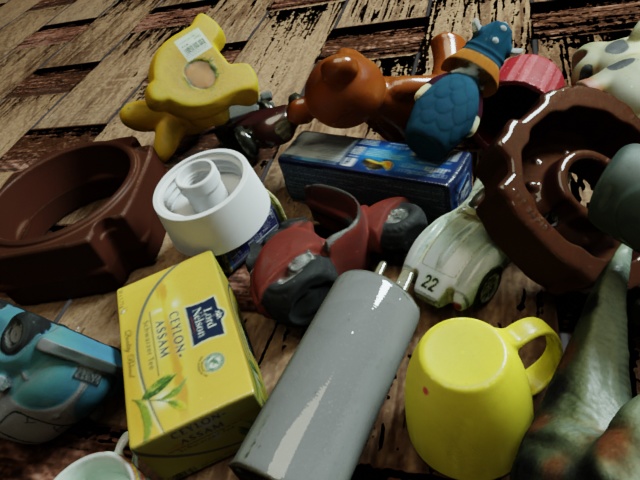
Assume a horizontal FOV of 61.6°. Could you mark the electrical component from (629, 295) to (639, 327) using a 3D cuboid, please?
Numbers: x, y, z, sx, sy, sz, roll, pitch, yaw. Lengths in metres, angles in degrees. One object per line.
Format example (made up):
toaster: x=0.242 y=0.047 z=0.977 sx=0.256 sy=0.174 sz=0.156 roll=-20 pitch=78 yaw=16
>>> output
electrical component: x=0.279 y=0.050 z=0.389 sx=0.102 sy=0.045 sz=0.078 roll=-29 pitch=45 yaw=-12

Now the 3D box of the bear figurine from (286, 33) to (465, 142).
bear figurine: x=0.065 y=-0.170 z=0.592 sx=0.196 sy=0.120 sz=0.132 roll=10 pitch=61 yaw=-25

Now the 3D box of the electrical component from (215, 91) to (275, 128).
electrical component: x=-0.113 y=-0.191 z=0.790 sx=0.094 sy=0.021 sz=0.063 roll=-18 pitch=42 yaw=2

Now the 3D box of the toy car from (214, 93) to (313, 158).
toy car: x=-0.074 y=-0.138 z=0.671 sx=0.089 sy=0.053 sz=0.202 roll=-37 pitch=20 yaw=-12

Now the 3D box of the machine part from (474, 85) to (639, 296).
machine part: x=0.215 y=-0.038 z=0.442 sx=0.179 sy=0.056 sz=0.179 roll=4 pitch=68 yaw=-9

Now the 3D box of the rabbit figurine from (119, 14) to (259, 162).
rabbit figurine: x=-0.167 y=-0.176 z=0.699 sx=0.162 sy=0.122 sz=0.173 roll=-48 pitch=9 yaw=-12

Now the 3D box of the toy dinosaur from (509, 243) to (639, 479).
toy dinosaur: x=0.158 y=0.160 z=0.265 sx=0.192 sy=0.131 sz=0.405 roll=-29 pitch=25 yaw=21

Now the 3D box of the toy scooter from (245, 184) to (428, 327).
toy scooter: x=-0.001 y=-0.002 z=0.517 sx=0.184 sy=0.075 sz=0.135 roll=-31 pitch=44 yaw=-19

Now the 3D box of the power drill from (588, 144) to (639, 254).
power drill: x=0.300 y=0.000 z=0.324 sx=0.232 sy=0.085 sz=0.207 roll=31 pitch=43 yaw=31

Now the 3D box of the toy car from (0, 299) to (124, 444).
toy car: x=-0.249 y=0.117 z=0.460 sx=0.162 sy=0.109 sz=0.103 roll=7 pitch=65 yaw=36

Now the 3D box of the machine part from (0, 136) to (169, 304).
machine part: x=-0.286 y=-0.031 z=0.636 sx=0.201 sy=0.087 sz=0.201 roll=-9 pitch=44 yaw=9

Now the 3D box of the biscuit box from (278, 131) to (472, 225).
biscuit box: x=0.057 y=-0.067 z=0.574 sx=0.203 sy=0.062 sz=0.059 roll=14 pitch=51 yaw=30

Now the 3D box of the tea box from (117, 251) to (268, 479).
tea box: x=-0.109 y=0.098 z=0.454 sx=0.098 sy=0.068 sz=0.170 roll=-25 pitch=42 yaw=-6

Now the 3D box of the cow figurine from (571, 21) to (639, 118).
cow figurine: x=0.339 y=-0.161 z=0.563 sx=0.127 sy=0.085 sz=0.195 roll=-27 pitch=40 yaw=-1

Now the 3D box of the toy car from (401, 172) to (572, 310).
toy car: x=0.155 y=-0.014 z=0.490 sx=0.074 sy=0.056 sz=0.202 roll=28 pitch=59 yaw=38

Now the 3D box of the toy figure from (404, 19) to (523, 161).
toy figure: x=0.137 y=-0.149 z=0.524 sx=0.154 sy=0.064 sz=0.058 roll=-55 pitch=30 yaw=-14

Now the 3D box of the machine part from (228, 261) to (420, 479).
machine part: x=0.009 y=0.107 z=0.395 sx=0.079 sy=0.079 sz=0.243 roll=12 pitch=52 yaw=29
